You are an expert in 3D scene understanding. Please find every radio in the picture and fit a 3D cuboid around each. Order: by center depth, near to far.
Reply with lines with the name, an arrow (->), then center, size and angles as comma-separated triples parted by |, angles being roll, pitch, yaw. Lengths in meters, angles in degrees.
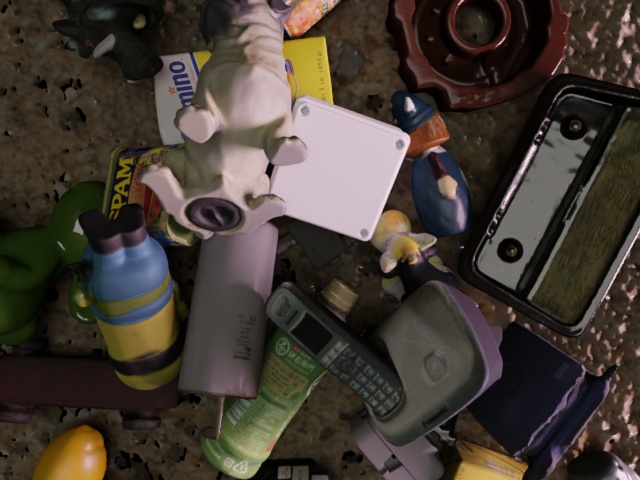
radio -> 0.237, -0.035, 0.518 | 0.131, 0.073, 0.229 | 28, 94, 22

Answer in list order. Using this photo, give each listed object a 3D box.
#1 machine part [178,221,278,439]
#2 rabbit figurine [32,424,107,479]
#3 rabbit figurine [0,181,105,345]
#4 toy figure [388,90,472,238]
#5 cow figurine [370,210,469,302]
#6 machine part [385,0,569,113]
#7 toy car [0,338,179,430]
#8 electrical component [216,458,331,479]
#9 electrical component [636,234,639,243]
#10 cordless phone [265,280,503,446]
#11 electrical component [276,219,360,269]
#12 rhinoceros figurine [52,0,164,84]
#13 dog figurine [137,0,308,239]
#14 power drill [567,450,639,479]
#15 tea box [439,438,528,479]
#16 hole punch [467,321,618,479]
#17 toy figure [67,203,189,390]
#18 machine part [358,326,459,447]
machine part -> -0.087, 0.064, 0.522 | 0.079, 0.079, 0.243 | 6, 72, 0
rabbit figurine -> -0.251, 0.286, 0.564 | 0.162, 0.122, 0.173 | -23, 79, 12
rabbit figurine -> -0.268, 0.016, 0.532 | 0.170, 0.121, 0.159 | -35, 97, -12
toy figure -> 0.110, -0.078, 0.543 | 0.058, 0.064, 0.154 | -16, 90, -37
cow figurine -> 0.104, 0.048, 0.532 | 0.068, 0.098, 0.167 | -34, 98, 3
machine part -> 0.153, -0.213, 0.536 | 0.179, 0.056, 0.179 | 0, 94, 0
toy car -> -0.248, 0.151, 0.569 | 0.202, 0.053, 0.089 | 2, 73, -1
electrical component -> -0.045, 0.273, 0.543 | 0.134, 0.115, 0.058 | -2, 96, 3
electrical component -> 0.348, -0.035, 0.550 | 0.102, 0.045, 0.078 | -4, 95, 1
cordless phone -> 0.049, 0.077, 0.467 | 0.184, 0.089, 0.146 | 38, 129, 3
electrical component -> -0.001, -0.002, 0.569 | 0.094, 0.021, 0.063 | -33, 93, 2
rhinoceros figurine -> -0.213, -0.231, 0.511 | 0.112, 0.073, 0.190 | -43, 75, 3
dog figurine -> -0.082, -0.115, 0.488 | 0.121, 0.191, 0.172 | 22, 136, -28
power drill -> 0.296, 0.349, 0.528 | 0.207, 0.086, 0.232 | -27, 88, -22
tea box -> 0.154, 0.309, 0.565 | 0.098, 0.068, 0.169 | 18, 93, 0
hole punch -> 0.208, 0.152, 0.535 | 0.092, 0.116, 0.142 | 38, 93, 6
toy figure -> -0.170, 0.059, 0.487 | 0.082, 0.089, 0.179 | 0, 129, -2
machine part -> 0.087, 0.147, 0.558 | 0.139, 0.084, 0.039 | 39, 118, 7
